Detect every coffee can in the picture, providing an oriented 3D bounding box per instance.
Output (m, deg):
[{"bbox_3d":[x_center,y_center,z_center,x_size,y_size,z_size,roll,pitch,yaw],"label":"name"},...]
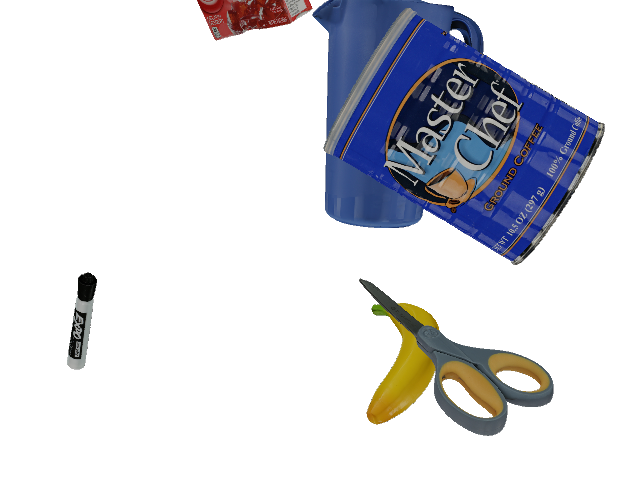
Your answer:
[{"bbox_3d":[0.087,-0.064,0.661,0.140,0.103,0.103,31,1,2],"label":"coffee can"}]

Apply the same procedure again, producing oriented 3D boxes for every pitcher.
[{"bbox_3d":[0.077,-0.140,1.150,0.149,0.243,0.144,11,14,29],"label":"pitcher"}]

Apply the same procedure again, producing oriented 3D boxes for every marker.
[{"bbox_3d":[-0.243,0.082,1.086,0.020,0.121,0.020,11,35,-8],"label":"marker"}]

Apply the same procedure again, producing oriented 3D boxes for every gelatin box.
[{"bbox_3d":[-0.058,-0.190,0.777,0.089,0.073,0.030,0,32,45],"label":"gelatin box"}]

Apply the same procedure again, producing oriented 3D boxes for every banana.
[{"bbox_3d":[0.082,0.110,1.024,0.070,0.037,0.197,-24,21,15],"label":"banana"}]

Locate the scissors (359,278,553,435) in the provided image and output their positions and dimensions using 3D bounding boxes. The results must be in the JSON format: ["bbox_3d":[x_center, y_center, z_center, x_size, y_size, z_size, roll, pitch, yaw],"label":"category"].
[{"bbox_3d":[0.104,0.077,0.814,0.096,0.016,0.202,-6,31,-15],"label":"scissors"}]
